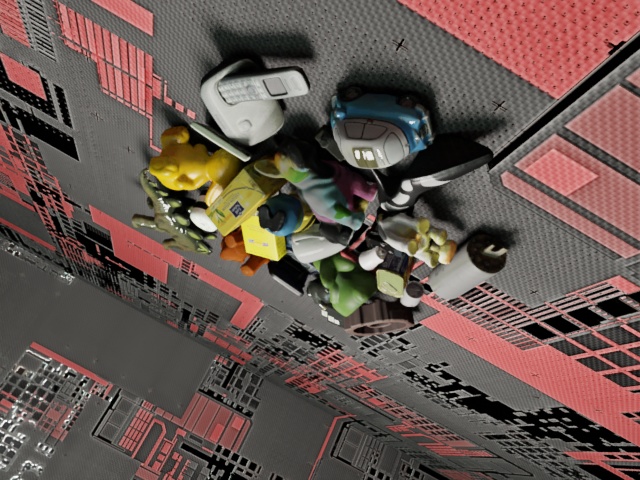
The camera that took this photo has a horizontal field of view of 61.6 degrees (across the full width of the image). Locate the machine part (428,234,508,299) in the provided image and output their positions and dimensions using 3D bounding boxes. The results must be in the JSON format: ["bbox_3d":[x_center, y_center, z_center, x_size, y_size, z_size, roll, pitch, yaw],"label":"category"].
[{"bbox_3d":[0.273,0.054,1.011,0.079,0.079,0.243,29,155,-2],"label":"machine part"}]

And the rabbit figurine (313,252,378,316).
[{"bbox_3d":[0.039,0.082,1.222,0.170,0.121,0.159,47,-177,8],"label":"rabbit figurine"}]

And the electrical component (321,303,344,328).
[{"bbox_3d":[0.065,0.199,1.497,0.134,0.058,0.114,22,152,12],"label":"electrical component"}]

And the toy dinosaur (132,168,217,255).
[{"bbox_3d":[-0.377,-0.057,1.405,0.199,0.105,0.470,8,158,21],"label":"toy dinosaur"}]

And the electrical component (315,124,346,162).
[{"bbox_3d":[0.022,-0.154,0.861,0.063,0.094,0.021,42,110,-11],"label":"electrical component"}]

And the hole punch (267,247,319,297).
[{"bbox_3d":[-0.069,0.069,1.374,0.142,0.092,0.116,33,-176,-18],"label":"hole punch"}]

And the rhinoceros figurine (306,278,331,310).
[{"bbox_3d":[0.047,0.128,1.378,0.190,0.073,0.112,-3,131,49],"label":"rhinoceros figurine"}]

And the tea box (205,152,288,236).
[{"bbox_3d":[-0.142,-0.089,1.056,0.068,0.098,0.169,50,135,-1],"label":"tea box"}]

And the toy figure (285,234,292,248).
[{"bbox_3d":[-0.108,-0.026,1.247,0.155,0.064,0.058,23,-168,18],"label":"toy figure"}]

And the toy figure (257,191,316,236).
[{"bbox_3d":[-0.065,-0.049,1.052,0.082,0.180,0.089,47,114,5],"label":"toy figure"}]

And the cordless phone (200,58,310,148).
[{"bbox_3d":[-0.081,-0.219,0.845,0.184,0.089,0.146,5,146,31],"label":"cordless phone"}]

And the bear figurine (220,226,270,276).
[{"bbox_3d":[-0.207,0.021,1.359,0.196,0.132,0.120,-10,110,46],"label":"bear figurine"}]

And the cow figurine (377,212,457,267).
[{"bbox_3d":[0.168,0.000,0.936,0.098,0.068,0.167,24,180,41],"label":"cow figurine"}]

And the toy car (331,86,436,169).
[{"bbox_3d":[0.080,-0.152,0.788,0.162,0.103,0.109,14,152,29],"label":"toy car"}]

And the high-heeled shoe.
[{"bbox_3d":[0.181,-0.083,0.847,0.249,0.086,0.145,3,149,49],"label":"high-heeled shoe"}]

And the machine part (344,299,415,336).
[{"bbox_3d":[0.146,0.194,1.333,0.179,0.056,0.179,-5,158,-2],"label":"machine part"}]

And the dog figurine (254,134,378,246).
[{"bbox_3d":[-0.011,-0.097,0.976,0.219,0.108,0.191,32,157,1],"label":"dog figurine"}]

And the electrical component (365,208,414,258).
[{"bbox_3d":[0.152,-0.008,1.015,0.119,0.075,0.047,20,154,24],"label":"electrical component"}]

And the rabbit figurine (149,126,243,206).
[{"bbox_3d":[-0.238,-0.141,1.102,0.173,0.122,0.162,-2,138,14],"label":"rabbit figurine"}]

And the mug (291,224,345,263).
[{"bbox_3d":[-0.002,-0.003,1.151,0.107,0.081,0.109,-15,156,25],"label":"mug"}]
